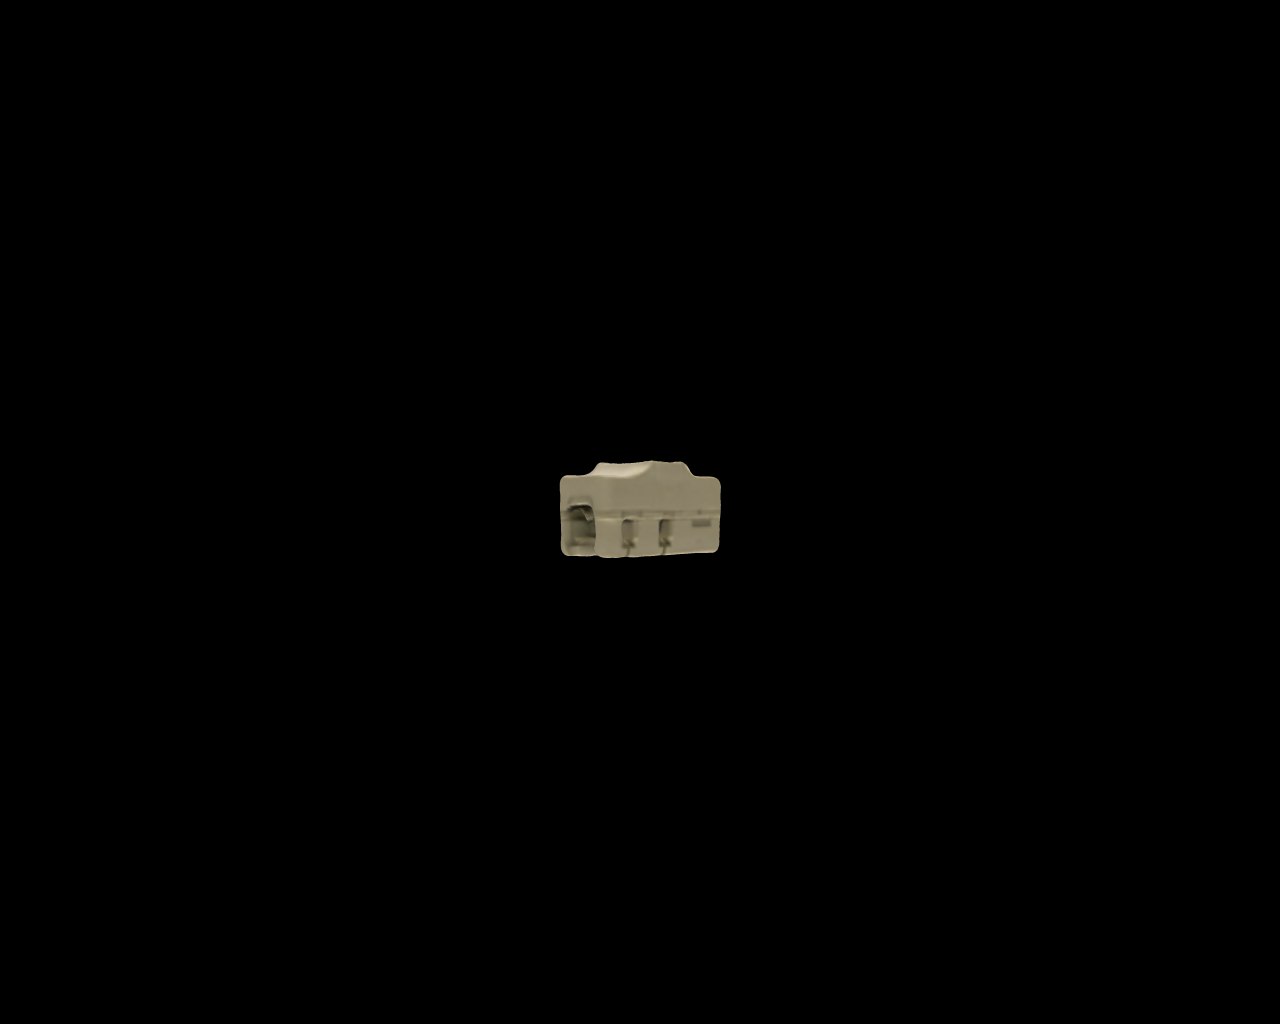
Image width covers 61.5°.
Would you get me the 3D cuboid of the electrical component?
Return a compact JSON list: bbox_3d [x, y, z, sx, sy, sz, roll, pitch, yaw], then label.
[{"bbox_3d":[0.001,-0.003,0.650,0.089,0.055,0.050,0,0,-37],"label":"electrical component"}]
